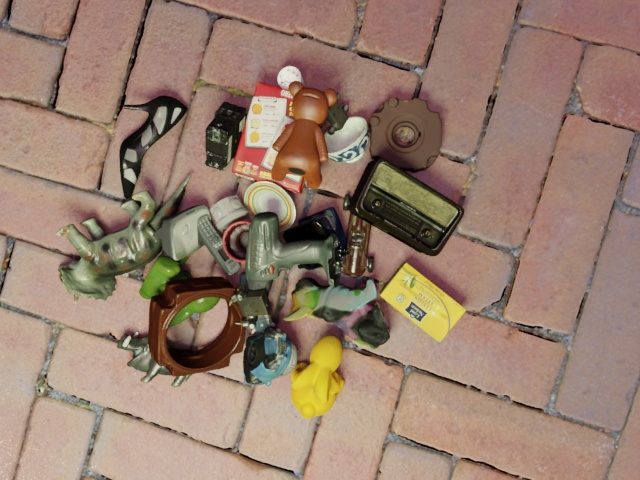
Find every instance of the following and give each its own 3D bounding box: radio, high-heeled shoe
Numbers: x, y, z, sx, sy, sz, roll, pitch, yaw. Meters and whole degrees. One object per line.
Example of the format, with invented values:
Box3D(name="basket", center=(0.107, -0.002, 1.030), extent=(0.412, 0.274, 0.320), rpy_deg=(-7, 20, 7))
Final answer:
Box3D(name="radio", center=(0.184, -0.068, 1.174), extent=(0.229, 0.073, 0.131), rpy_deg=(29, 90, -10))
Box3D(name="high-heeled shoe", center=(-0.395, -0.217, 1.273), extent=(0.145, 0.086, 0.248), rpy_deg=(1, 110, -24))

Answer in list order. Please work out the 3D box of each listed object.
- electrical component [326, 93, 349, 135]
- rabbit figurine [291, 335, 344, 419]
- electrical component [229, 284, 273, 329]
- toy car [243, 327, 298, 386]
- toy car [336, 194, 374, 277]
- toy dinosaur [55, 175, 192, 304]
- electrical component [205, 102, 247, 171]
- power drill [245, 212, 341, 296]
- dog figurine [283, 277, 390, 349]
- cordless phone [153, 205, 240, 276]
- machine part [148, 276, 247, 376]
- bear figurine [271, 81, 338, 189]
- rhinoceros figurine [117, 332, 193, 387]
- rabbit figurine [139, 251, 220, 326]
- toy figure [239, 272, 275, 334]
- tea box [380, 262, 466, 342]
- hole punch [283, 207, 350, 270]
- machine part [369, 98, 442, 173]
Box3D(name="electrical component", center=(0.033, -0.279, 1.196), extent=(0.063, 0.021, 0.094), rpy_deg=(48, 56, -33))
Box3D(name="rabbit figurine", center=(-0.007, 0.289, 1.168), extent=(0.122, 0.162, 0.173), rpy_deg=(25, 109, 12))
Box3D(name="electrical component", center=(-0.149, 0.144, 1.150), extent=(0.078, 0.045, 0.102), rpy_deg=(0, 123, 17))
Box3D(name="toy car", center=(-0.102, 0.257, 1.191), extent=(0.103, 0.161, 0.109), rpy_deg=(16, 52, -31))
Box3D(name="toy car", center=(0.088, -0.017, 1.224), extent=(0.089, 0.053, 0.202), rpy_deg=(8, 92, 8))
Box3D(name="toy dinosaur", center=(-0.450, 0.011, 1.245), extent=(0.405, 0.131, 0.192), rpy_deg=(-24, 100, 1))
Box3D(name="electrical component", center=(-0.209, -0.239, 1.209), extent=(0.058, 0.134, 0.114), rpy_deg=(20, 135, 2))
Box3D(name="power drill", center=(-0.061, 0.055, 1.146), extent=(0.208, 0.086, 0.231), rpy_deg=(5, 111, 19))
Box3D(name="dog figurine", center=(0.033, 0.166, 1.204), extent=(0.219, 0.108, 0.191), rpy_deg=(-16, 91, 9))
Box3D(name="cordless phone", center=(-0.269, 0.020, 1.212), extent=(0.089, 0.146, 0.184), rpy_deg=(-36, 92, 31))
Box3D(name="machine part", center=(-0.265, 0.187, 1.177), extent=(0.201, 0.087, 0.201), rpy_deg=(-3, 110, -33))
Box3D(name="bear figurine", center=(-0.034, -0.226, 1.147), extent=(0.120, 0.132, 0.196), rpy_deg=(10, 73, -2))
Box3D(name="rhinoceros figurine", center=(-0.382, 0.273, 1.255), extent=(0.190, 0.073, 0.112), rpy_deg=(15, 93, 5))
Box3D(name="rabbit figurine", center=(-0.318, 0.121, 1.232), extent=(0.170, 0.121, 0.159), rpy_deg=(30, 97, -11))
Box3D(name="toy figure", center=(-0.143, 0.145, 1.241), extent=(0.064, 0.058, 0.154), rpy_deg=(-14, 93, 31))
Box3D(name="tea box", center=(0.227, 0.136, 1.202), extent=(0.170, 0.068, 0.098), rpy_deg=(37, 93, 3))
Box3D(name="hole punch", center=(-0.002, -0.004, 1.205), extent=(0.142, 0.092, 0.115), rpy_deg=(-20, 110, 32))
Box3D(name="machine part", center=(0.192, -0.235, 1.211), extent=(0.179, 0.056, 0.179), rpy_deg=(0, 91, 4))
